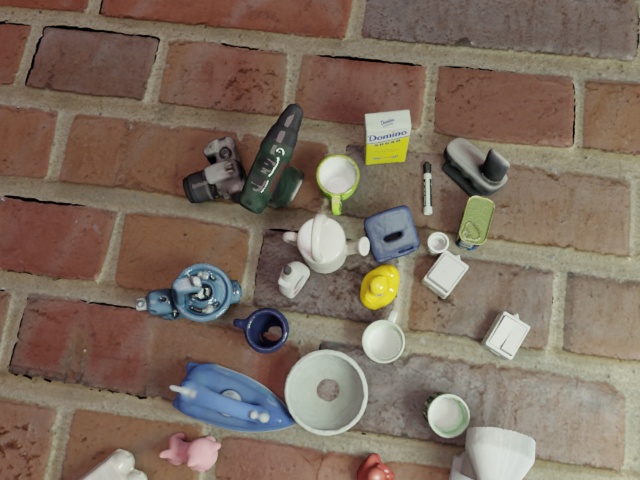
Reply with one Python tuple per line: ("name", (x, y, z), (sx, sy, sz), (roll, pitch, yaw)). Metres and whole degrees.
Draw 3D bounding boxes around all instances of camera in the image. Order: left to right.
("camera", (-0.238, -0.147, 1.273), (0.137, 0.101, 0.143), (-17, 77, 0))

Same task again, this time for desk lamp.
("desk lamp", (0.308, 0.441, 1.045), (0.118, 0.213, 0.203), (12, 78, 7))

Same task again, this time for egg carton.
("egg carton", (-0.426, 0.504, 1.157), (0.150, 0.069, 0.107), (-39, 78, -5))

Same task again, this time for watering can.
("watering can", (0.011, 0.002, 1.174), (0.173, 0.194, 0.101), (-13, 77, 1))

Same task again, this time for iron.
("iron", (-0.173, 0.327, 1.141), (0.258, 0.141, 0.119), (16, 79, 7))

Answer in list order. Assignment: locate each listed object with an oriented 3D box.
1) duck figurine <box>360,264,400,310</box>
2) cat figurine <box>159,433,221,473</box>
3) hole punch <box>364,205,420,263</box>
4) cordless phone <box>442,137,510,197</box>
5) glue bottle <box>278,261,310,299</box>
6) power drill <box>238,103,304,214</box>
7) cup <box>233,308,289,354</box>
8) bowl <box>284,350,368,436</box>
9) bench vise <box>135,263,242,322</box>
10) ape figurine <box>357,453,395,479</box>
("duck figurine", (0.126, 0.095, 1.201), (0.077, 0.086, 0.104), (36, 82, 11))
("cat figurine", (-0.254, 0.425, 1.137), (0.127, 0.118, 0.067), (0, 77, 4))
("hole punch", (0.154, -0.012, 1.220), (0.108, 0.091, 0.101), (-20, 77, 0))
("cordless phone", (0.332, -0.171, 1.194), (0.147, 0.185, 0.094), (42, 83, 12))
("glue bottle", (-0.059, 0.074, 1.174), (0.037, 0.173, 0.078), (30, 81, 10))
("power drill", (-0.090, -0.152, 1.208), (0.075, 0.208, 0.230), (25, 80, 9))
("cup", (-0.117, 0.188, 1.192), (0.117, 0.095, 0.092), (12, 79, 7))
("bowl", (0.015, 0.309, 1.167), (0.167, 0.075, 0.167), (-1, 77, 4))
("bench vise", (-0.274, 0.121, 1.154), (0.207, 0.220, 0.121), (-28, 77, -2))
("ape figurine", (0.108, 0.459, 1.117), (0.076, 0.092, 0.078), (-7, 77, 3))
